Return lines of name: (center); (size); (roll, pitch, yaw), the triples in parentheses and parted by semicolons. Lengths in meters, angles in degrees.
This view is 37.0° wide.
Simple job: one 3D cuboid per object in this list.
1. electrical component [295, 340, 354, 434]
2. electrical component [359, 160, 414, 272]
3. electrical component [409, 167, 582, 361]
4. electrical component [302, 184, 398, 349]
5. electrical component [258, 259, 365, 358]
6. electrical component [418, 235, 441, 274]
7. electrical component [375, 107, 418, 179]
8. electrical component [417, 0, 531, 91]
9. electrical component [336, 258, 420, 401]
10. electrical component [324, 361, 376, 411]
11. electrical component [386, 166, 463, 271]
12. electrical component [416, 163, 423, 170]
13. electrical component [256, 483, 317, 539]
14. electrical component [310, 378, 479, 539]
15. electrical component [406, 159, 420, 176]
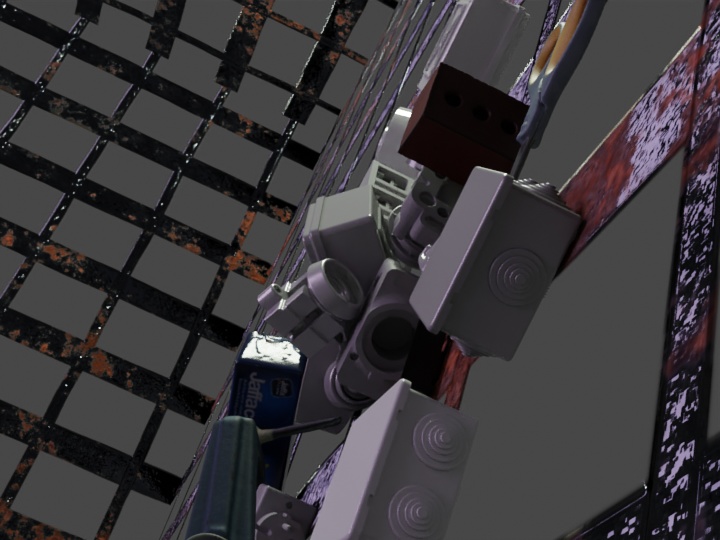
electrical component: (-0.025, 0.087, 0.909); (0.099, 0.064, 0.099); (-63, 7, 15)
electrical component: (0.015, -0.026, 1.012); (0.089, 0.062, 0.150); (-61, 8, 29)
electrical component: (0.071, -0.004, 0.580); (0.099, 0.048, 0.099); (-64, 7, 6)
electrical component: (0.000, 0.000, 0.840); (0.108, 0.056, 0.108); (-87, -20, -72)
electrical component: (-0.030, 0.024, 0.766); (0.055, 0.066, 0.048); (-40, 18, 26)
electrical component: (0.069, -0.012, 0.652); (0.062, 0.048, 0.048); (-53, 11, 25)
electrical component: (0.053, -0.127, 1.172); (0.099, 0.064, 0.099); (21, -90, -84)
electrical component: (0.102, -0.202, 0.997); (0.108, 0.056, 0.108); (-63, 7, 13)
electrical component: (0.023, 0.044, 0.759); (0.055, 0.050, 0.089); (-102, 37, -80)
electrical component: (-0.003, 0.087, 0.832); (0.043, 0.043, 0.062); (-67, 8, -13)
electrical component: (0.053, -0.036, 0.783); (0.057, 0.058, 0.078); (-56, 5, 48)
electrical component: (0.077, -0.105, 0.904); (0.062, 0.043, 0.043); (-62, 7, 8)
electrical component: (-0.067, 0.212, 0.859); (0.065, 0.047, 0.077); (-66, 9, -13)
electrical component: (0.017, 0.116, 0.565); (0.099, 0.048, 0.099); (-69, 8, -29)
electrical component: (0.066, -0.106, 0.971); (0.075, 0.047, 0.083); (-64, 7, 12)
